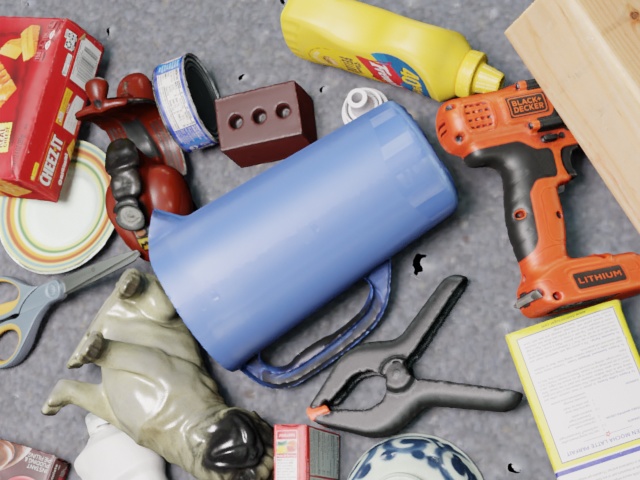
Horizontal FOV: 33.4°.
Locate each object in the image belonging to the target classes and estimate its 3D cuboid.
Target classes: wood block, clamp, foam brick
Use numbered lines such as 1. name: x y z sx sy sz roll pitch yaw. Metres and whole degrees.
1. wood block: 0.245 -0.107 0.798 0.090 0.090 0.206 -30 84 -23
2. clamp: 0.075 0.118 0.864 0.171 0.039 0.120 -35 59 6
3. foam brick: -0.047 -0.102 0.953 0.078 0.051 0.053 -12 73 13

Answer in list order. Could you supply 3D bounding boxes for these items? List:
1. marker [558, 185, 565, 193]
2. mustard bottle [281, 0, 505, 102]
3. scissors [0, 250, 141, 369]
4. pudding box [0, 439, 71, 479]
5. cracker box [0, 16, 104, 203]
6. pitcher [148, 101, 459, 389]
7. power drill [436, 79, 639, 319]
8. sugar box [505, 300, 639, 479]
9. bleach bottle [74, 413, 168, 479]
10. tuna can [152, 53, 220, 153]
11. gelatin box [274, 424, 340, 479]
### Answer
1. marker: 0.193 -0.098 0.898 0.020 0.020 0.121 -4 74 15
2. mustard bottle: 0.066 -0.161 0.911 0.192 0.096 0.058 21 82 20
3. scissors: -0.243 0.066 0.966 0.202 0.016 0.096 -7 81 28
4. pudding box: -0.288 0.222 0.940 0.114 0.039 0.090 11 71 19
5. cracker box: -0.329 -0.130 1.019 0.214 0.072 0.164 7 75 25
6. pitcher: -0.006 0.001 0.882 0.243 0.149 0.145 -33 54 3
7. power drill: 0.199 -0.041 0.845 0.184 0.057 0.188 -13 76 -13
8. sugar box: 0.215 0.142 0.814 0.093 0.048 0.176 -20 75 10
9. bleach bottle: -0.158 0.263 0.884 0.102 0.068 0.251 -24 68 9
10. tuna can: -0.117 -0.123 0.961 0.034 0.086 0.086 -18 71 13
11. gelatin box: -0.011 0.187 0.845 0.030 0.089 0.073 -4 74 17
